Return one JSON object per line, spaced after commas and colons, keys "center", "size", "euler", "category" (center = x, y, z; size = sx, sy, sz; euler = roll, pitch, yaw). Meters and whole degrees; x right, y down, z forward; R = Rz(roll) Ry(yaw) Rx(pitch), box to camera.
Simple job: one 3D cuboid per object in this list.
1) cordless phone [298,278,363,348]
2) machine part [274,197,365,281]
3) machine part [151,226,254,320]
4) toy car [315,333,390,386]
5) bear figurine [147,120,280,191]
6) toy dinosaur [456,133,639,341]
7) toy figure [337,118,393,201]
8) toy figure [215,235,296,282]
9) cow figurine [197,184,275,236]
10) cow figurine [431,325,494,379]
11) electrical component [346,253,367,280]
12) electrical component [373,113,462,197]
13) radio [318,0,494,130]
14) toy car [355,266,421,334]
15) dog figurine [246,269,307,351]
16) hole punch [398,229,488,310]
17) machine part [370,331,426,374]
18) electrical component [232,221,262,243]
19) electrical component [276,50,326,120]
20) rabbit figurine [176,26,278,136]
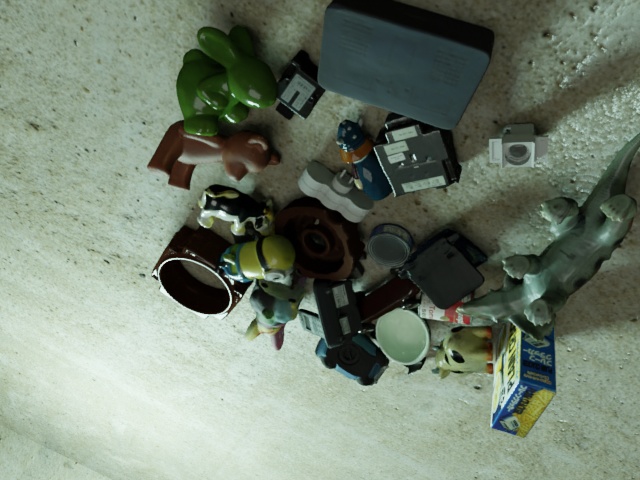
{"center": [-0.003, 0.140, 1.139], "size": [0.184, 0.089, 0.146], "euler": [2, 108, 60], "category": "cordless phone"}
{"center": [-0.002, -0.003, 1.031], "size": [0.180, 0.056, 0.179], "euler": [17, 130, 21], "category": "machine part"}
{"center": [-0.264, 0.079, 1.209], "size": [0.201, 0.087, 0.201], "euler": [35, 132, -9], "category": "machine part"}
{"center": [0.075, 0.248, 1.211], "size": [0.162, 0.103, 0.109], "euler": [31, 98, -1], "category": "toy car"}
{"center": [-0.181, -0.141, 0.954], "size": [0.196, 0.132, 0.120], "euler": [18, 171, 12], "category": "bear figurine"}
{"center": [0.395, 0.016, 0.846], "size": [0.131, 0.192, 0.404], "euler": [47, 109, 25], "category": "toy dinosaur"}
{"center": [0.070, -0.134, 0.895], "size": [0.058, 0.064, 0.154], "euler": [-6, 130, 44], "category": "toy figure"}
{"center": [-0.130, 0.037, 1.050], "size": [0.180, 0.082, 0.089], "euler": [-1, 120, 36], "category": "toy figure"}
{"center": [-0.146, -0.058, 1.033], "size": [0.167, 0.068, 0.098], "euler": [14, 147, -19], "category": "cow figurine"}
{"center": [0.290, 0.234, 1.100], "size": [0.127, 0.085, 0.194], "euler": [2, 153, 17], "category": "cow figurine"}
{"center": [0.060, 0.054, 1.097], "size": [0.094, 0.021, 0.063], "euler": [-17, 122, 33], "category": "electrical component"}
{"center": [0.154, -0.143, 0.857], "size": [0.115, 0.058, 0.134], "euler": [-9, 126, 26], "category": "electrical component"}
{"center": [0.115, -0.254, 0.764], "size": [0.230, 0.073, 0.131], "euler": [20, 135, 7], "category": "radio"}
{"center": [0.129, 0.122, 1.088], "size": [0.053, 0.089, 0.202], "euler": [0, 151, -39], "category": "toy car"}
{"center": [-0.104, 0.163, 1.162], "size": [0.108, 0.192, 0.219], "euler": [17, 119, -2], "category": "dog figurine"}
{"center": [0.230, 0.044, 0.978], "size": [0.116, 0.092, 0.142], "euler": [47, 125, -2], "category": "hole punch"}
{"center": [0.183, 0.244, 1.209], "size": [0.084, 0.039, 0.138], "euler": [-30, 113, 33], "category": "machine part"}
{"center": [-0.146, 0.000, 1.117], "size": [0.078, 0.045, 0.102], "euler": [8, 133, 13], "category": "electrical component"}
{"center": [-0.038, -0.234, 0.861], "size": [0.075, 0.048, 0.119], "euler": [39, 131, -13], "category": "electrical component"}
{"center": [-0.133, -0.250, 0.841], "size": [0.170, 0.121, 0.158], "euler": [5, 111, 37], "category": "rabbit figurine"}
